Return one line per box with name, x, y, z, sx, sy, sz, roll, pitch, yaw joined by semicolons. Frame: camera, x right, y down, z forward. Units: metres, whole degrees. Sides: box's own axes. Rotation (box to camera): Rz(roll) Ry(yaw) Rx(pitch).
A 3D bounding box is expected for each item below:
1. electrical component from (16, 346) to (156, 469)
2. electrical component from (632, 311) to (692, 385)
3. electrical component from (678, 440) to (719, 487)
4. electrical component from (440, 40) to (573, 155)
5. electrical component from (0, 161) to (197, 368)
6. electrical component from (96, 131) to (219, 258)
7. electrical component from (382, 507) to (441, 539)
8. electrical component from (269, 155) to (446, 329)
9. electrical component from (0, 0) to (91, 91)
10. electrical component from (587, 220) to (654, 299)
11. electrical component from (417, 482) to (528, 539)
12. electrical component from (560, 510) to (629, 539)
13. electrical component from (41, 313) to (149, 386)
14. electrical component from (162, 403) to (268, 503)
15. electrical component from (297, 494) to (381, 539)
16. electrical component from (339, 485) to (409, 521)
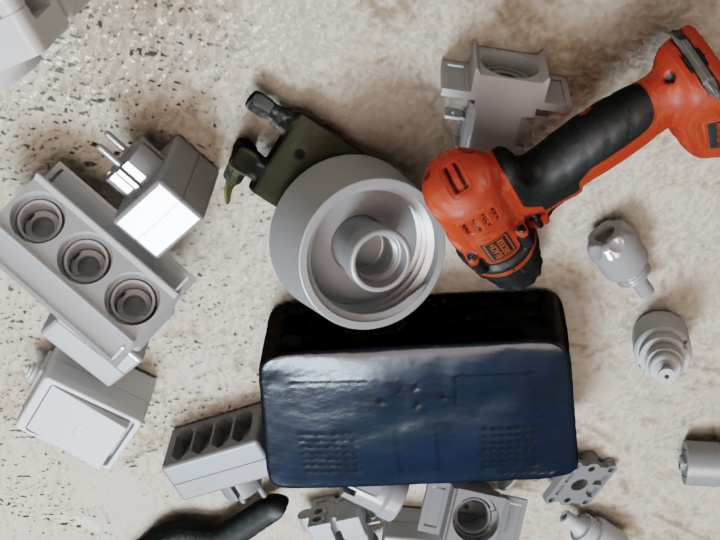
electrical component;-0.214;0.100;0.816;0.096;0.061;0.061;29;120;-15
electrical component;0.214;0.058;0.758;0.040;0.078;0.040;4;111;10
electrical component;0.281;0.151;0.834;0.065;0.044;0.044;2;123;8
electrical component;0.089;-0.104;0.677;0.081;0.042;0.063;8;127;-1
electrical component;-0.182;-0.001;0.722;0.121;0.063;0.078;40;75;2
electrical component;-0.140;-0.061;0.704;0.047;0.065;0.077;-37;114;24
electrical component;0.059;0.240;0.883;0.083;0.075;0.047;5;123;0
electrical component;0.002;-0.014;0.682;0.108;0.060;0.108;-7;110;-20
electrical component;-0.202;-0.151;0.598;0.089;0.150;0.061;-18;119;15
electrical component;0.184;-0.004;0.741;0.035;0.035;0.061;-30;119;21
electrical component;0.087;0.191;0.853;0.081;0.064;0.042;14;89;-5
electrical component;0.191;0.218;0.886;0.061;0.035;0.035;36;118;-16
electrical component;-0.177;0.033;0.779;0.077;0.047;0.066;-36;115;24
electrical component;-0.100;0.157;0.855;0.083;0.047;0.075;-18;120;15
electrical component;-0.012;0.219;0.892;0.066;0.048;0.055;-14;114;12
electrical component;0.011;0.175;0.866;0.046;0.040;0.040;25;121;-6
